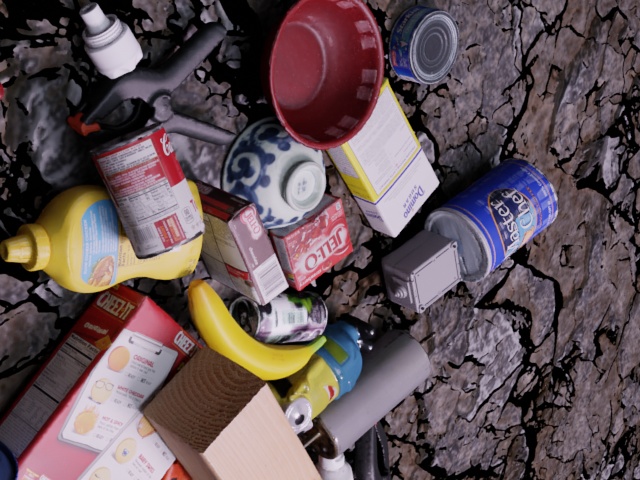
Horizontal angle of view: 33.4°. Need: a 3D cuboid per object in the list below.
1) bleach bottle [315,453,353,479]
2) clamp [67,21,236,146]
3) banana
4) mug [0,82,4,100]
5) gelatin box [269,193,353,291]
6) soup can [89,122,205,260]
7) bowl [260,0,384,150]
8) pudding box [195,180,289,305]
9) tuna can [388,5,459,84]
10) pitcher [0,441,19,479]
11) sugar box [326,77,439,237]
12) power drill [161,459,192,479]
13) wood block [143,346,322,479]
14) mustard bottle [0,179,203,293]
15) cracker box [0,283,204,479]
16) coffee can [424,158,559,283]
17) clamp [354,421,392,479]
[{"bbox_3d":[0.014,0.370,1.307,0.102,0.068,0.251,-69,159,-67],"label":"bleach bottle"},{"bbox_3d":[-0.146,-0.118,0.982,0.171,0.039,0.120,-29,121,-26],"label":"clamp"},{"bbox_3d":[-0.073,0.100,1.075,0.197,0.037,0.069,29,75,-46],"label":"banana"},{"bbox_3d":[-0.297,-0.100,0.808,0.117,0.082,0.093,-33,127,-31],"label":"mug"},{"bbox_3d":[-0.008,0.001,1.174,0.089,0.030,0.073,-35,128,-29],"label":"gelatin box"},{"bbox_3d":[-0.148,-0.042,0.923,0.068,0.069,0.102,-30,105,-33],"label":"soup can"},{"bbox_3d":[-0.008,-0.174,1.076,0.161,0.055,0.162,-13,109,-43],"label":"bowl"},{"bbox_3d":[-0.087,0.002,1.053,0.039,0.090,0.113,-39,130,-25],"label":"pudding box"},{"bbox_3d":[0.118,-0.220,1.204,0.085,0.034,0.086,-19,119,-39],"label":"tuna can"},{"bbox_3d":[-0.326,0.289,0.888,0.144,0.149,0.243,5,111,-24],"label":"pitcher"},{"bbox_3d":[0.066,-0.093,1.198,0.093,0.048,0.176,-50,138,-18],"label":"sugar box"},{"bbox_3d":[-0.130,0.284,1.154,0.187,0.057,0.184,19,89,-50],"label":"power drill"},{"bbox_3d":[-0.078,0.211,1.053,0.090,0.090,0.206,-48,140,-22],"label":"wood block"},{"bbox_3d":[-0.197,-0.003,0.964,0.191,0.058,0.096,-10,111,-42],"label":"mustard bottle"},{"bbox_3d":[-0.203,0.169,1.021,0.213,0.072,0.164,-54,137,-15],"label":"cracker box"},{"bbox_3d":[0.213,-0.026,1.328,0.140,0.103,0.103,-34,128,-30],"label":"coffee can"},{"bbox_3d":[0.073,0.305,1.353,0.164,0.036,0.210,-45,129,-69],"label":"clamp"}]
